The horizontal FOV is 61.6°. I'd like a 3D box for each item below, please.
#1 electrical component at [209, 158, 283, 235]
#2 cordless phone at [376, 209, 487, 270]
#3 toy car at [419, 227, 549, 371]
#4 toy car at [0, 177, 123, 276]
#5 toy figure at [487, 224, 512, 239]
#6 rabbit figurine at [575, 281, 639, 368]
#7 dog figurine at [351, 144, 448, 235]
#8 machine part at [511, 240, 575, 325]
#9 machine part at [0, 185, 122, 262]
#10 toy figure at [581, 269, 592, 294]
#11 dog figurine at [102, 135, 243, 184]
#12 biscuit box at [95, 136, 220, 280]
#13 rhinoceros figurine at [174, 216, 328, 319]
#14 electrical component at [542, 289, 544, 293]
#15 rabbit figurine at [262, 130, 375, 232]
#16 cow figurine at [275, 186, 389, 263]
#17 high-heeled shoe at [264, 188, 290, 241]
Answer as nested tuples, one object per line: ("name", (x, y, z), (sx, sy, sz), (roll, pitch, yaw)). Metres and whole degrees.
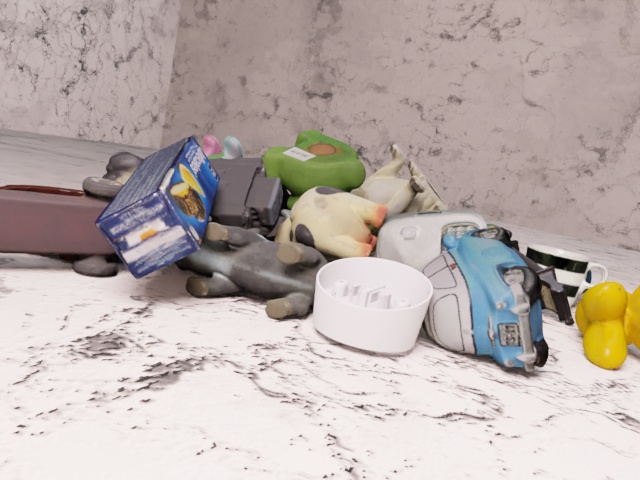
("electrical component", (-0.114, -0.046, 0.643), (0.134, 0.058, 0.115), (1, 45, 7))
("cordless phone", (0.137, 0.029, 0.673), (0.147, 0.088, 0.184), (-3, 19, 17))
("toy car", (0.141, 0.058, 0.498), (0.103, 0.109, 0.162), (-11, 19, 8))
("toy car", (-0.263, -0.016, 0.463), (0.202, 0.089, 0.053), (2, 13, -37))
("toy figure", (0.299, 0.011, 1.008), (0.089, 0.082, 0.180), (-4, 6, 35))
("rabbit figurine", (0.337, 0.089, 0.551), (0.162, 0.121, 0.173), (-4, 1, -26))
("dog figurine", (0.093, -0.034, 0.853), (0.172, 0.190, 0.121), (37, 24, -36))
("machine part", (0.279, 0.047, 0.703), (0.084, 0.039, 0.139), (50, 6, -33))
("machine part", (-0.276, -0.023, 0.594), (0.179, 0.056, 0.179), (10, 8, -1))
("toy figure", (0.371, 0.051, 0.906), (0.155, 0.064, 0.058), (13, 45, 42))
("dog figurine", (-0.213, -0.060, 0.795), (0.219, 0.191, 0.109), (-33, 34, -25))
("biscuit box", (-0.140, -0.041, 0.501), (0.063, 0.059, 0.203), (-26, 23, 6))
("rhinoceros figurine", (-0.077, 0.016, 0.530), (0.191, 0.073, 0.112), (15, 11, 22))
("electrical component", (0.218, 0.069, 0.646), (0.078, 0.045, 0.102), (20, 12, 37))
("rabbit figurine", (0.010, -0.047, 0.741), (0.159, 0.170, 0.121), (18, 38, 21))
("cow figurine", (-0.001, -0.002, 0.611), (0.127, 0.085, 0.195), (26, -15, 4))
("high-heeled shoe", (-0.127, -0.012, 0.761), (0.249, 0.145, 0.086), (-26, 46, -27))
